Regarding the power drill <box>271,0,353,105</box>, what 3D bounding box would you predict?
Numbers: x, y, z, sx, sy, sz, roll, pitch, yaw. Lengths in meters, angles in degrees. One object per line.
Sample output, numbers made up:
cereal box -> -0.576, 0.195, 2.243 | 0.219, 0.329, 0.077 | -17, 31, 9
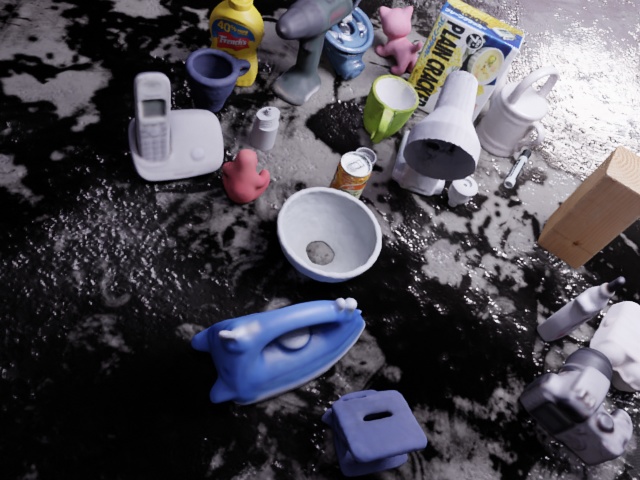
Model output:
power drill -> -0.024, -0.355, 1.043 | 0.075, 0.208, 0.230 | 32, 54, 6

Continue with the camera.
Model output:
camera -> 0.399, 0.231, 0.848 | 0.143, 0.100, 0.137 | 42, 56, 13

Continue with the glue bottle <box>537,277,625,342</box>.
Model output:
glue bottle -> 0.414, 0.103, 0.893 | 0.078, 0.173, 0.037 | -19, 64, -26

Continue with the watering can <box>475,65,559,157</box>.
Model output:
watering can -> 0.385, -0.267, 1.118 | 0.172, 0.194, 0.101 | 44, 56, 14

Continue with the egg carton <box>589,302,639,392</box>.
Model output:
egg carton -> 0.505, 0.172, 0.940 | 0.107, 0.069, 0.150 | 39, 55, 11

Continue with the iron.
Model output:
iron -> -0.032, 0.121, 0.766 | 0.259, 0.141, 0.118 | -15, 63, -25

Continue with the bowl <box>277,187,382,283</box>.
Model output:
bowl -> 0.008, 0.003, 0.898 | 0.167, 0.074, 0.167 | 8, 56, -12

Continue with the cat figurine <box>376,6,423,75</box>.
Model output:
cat figurine -> 0.171, -0.433, 1.210 | 0.067, 0.117, 0.127 | -23, 66, -28

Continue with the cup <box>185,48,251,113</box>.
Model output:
cup -> -0.182, -0.277, 1.014 | 0.118, 0.095, 0.091 | -20, 65, -27

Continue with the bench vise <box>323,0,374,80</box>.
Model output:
bench vise -> 0.026, -0.450, 1.115 | 0.207, 0.219, 0.122 | 37, 55, 9

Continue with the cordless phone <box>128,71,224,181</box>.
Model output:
cordless phone -> -0.220, -0.180, 0.883 | 0.148, 0.185, 0.094 | -14, 62, -24

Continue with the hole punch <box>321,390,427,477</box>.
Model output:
hole punch -> 0.069, 0.244, 0.746 | 0.109, 0.091, 0.101 | -5, 59, -20

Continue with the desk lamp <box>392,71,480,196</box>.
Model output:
desk lamp -> 0.201, -0.171, 0.986 | 0.118, 0.213, 0.203 | 20, 54, -3

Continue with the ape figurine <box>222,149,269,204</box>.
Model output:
ape figurine -> -0.120, -0.109, 0.923 | 0.078, 0.092, 0.076 | 26, 54, 1
